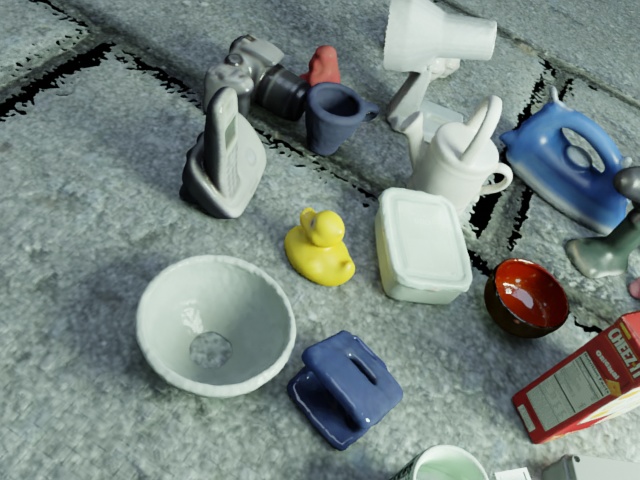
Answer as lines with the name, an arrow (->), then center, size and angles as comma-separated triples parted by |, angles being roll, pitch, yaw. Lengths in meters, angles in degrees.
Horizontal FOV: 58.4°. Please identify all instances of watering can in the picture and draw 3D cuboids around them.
watering can -> 0.199, -0.127, 0.833 | 0.173, 0.194, 0.101 | 7, 52, -14

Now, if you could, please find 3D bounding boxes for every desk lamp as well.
desk lamp -> 0.178, -0.281, 0.932 | 0.203, 0.213, 0.118 | 19, 50, -4

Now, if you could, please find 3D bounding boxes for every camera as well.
camera -> -0.087, -0.239, 0.879 | 0.136, 0.100, 0.143 | 30, 50, 5

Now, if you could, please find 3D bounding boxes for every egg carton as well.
egg carton -> 0.198, -0.372, 1.104 | 0.107, 0.069, 0.150 | -29, 67, -34

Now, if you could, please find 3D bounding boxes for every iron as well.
iron -> 0.437, -0.133, 0.957 | 0.119, 0.141, 0.258 | -31, 69, -35

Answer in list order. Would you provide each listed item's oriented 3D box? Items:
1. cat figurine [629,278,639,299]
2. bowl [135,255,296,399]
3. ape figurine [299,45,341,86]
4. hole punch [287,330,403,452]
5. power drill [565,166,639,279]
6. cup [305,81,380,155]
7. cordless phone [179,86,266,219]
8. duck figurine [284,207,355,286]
cat figurine -> 0.529, 0.088, 0.834 | 0.067, 0.117, 0.127 | 9, 51, -13
bowl -> -0.115, 0.102, 0.621 | 0.168, 0.074, 0.167 | 10, 51, -12
ape figurine -> 0.003, -0.283, 0.951 | 0.076, 0.092, 0.078 | 29, 50, 4
hole punch -> 0.032, 0.152, 0.624 | 0.101, 0.091, 0.108 | -32, 69, -35
power drill -> 0.466, -0.031, 0.844 | 0.230, 0.208, 0.075 | -6, 56, -23
cup -> 0.026, -0.178, 0.875 | 0.118, 0.095, 0.091 | -2, 54, -21
cordless phone -> -0.112, -0.131, 0.730 | 0.094, 0.185, 0.147 | 20, 50, -4
duck figurine -> 0.007, 0.003, 0.734 | 0.104, 0.086, 0.078 | 43, 52, 16
